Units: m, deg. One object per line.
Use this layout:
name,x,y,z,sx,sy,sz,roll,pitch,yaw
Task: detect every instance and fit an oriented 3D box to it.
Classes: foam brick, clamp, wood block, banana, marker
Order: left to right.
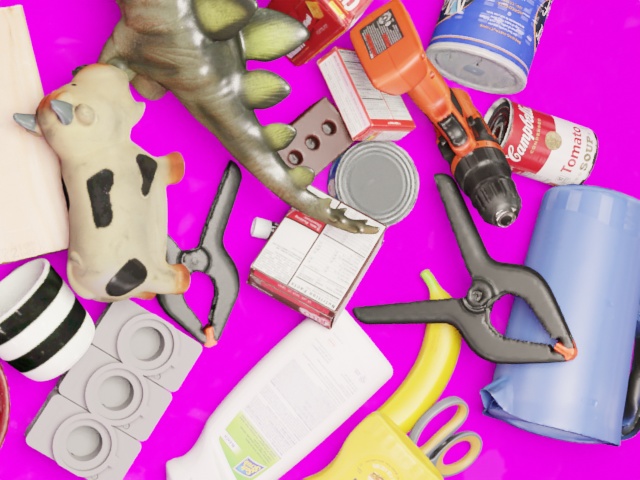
wood block,-0.276,-0.083,0.915,0.090,0.091,0.206,-14,91,-17
clamp,-0.110,0.010,0.985,0.120,0.039,0.171,-20,99,-5
foam brick,-0.013,-0.089,1.011,0.078,0.051,0.053,-43,99,-13
marker,-0.007,0.001,1.026,0.121,0.020,0.020,14,84,-15
banana,0.091,0.131,1.044,0.069,0.037,0.198,24,80,4
clamp,0.150,0.042,0.995,0.210,0.036,0.164,26,94,23

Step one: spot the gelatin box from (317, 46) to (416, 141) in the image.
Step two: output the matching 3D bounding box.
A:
gelatin box,0.043,-0.137,1.011,0.073,0.030,0.089,-6,66,-51

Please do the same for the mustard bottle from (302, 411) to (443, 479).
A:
mustard bottle,0.017,0.256,0.989,0.191,0.058,0.096,-44,84,4

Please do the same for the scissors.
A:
scissors,0.084,0.239,1.042,0.096,0.016,0.202,36,95,-34

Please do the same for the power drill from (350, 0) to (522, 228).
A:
power drill,0.107,-0.113,0.961,0.057,0.184,0.187,-34,132,13

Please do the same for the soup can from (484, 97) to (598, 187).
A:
soup can,0.217,-0.095,1.069,0.102,0.069,0.068,17,83,-16

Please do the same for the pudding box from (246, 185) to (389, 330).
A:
pudding box,-0.001,0.014,0.979,0.090,0.039,0.113,29,60,7

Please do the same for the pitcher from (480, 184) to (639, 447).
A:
pitcher,0.258,0.077,1.049,0.145,0.149,0.243,11,80,23

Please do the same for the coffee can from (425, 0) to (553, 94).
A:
coffee can,0.172,-0.227,1.043,0.102,0.103,0.140,22,82,-14

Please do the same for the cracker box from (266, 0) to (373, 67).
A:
cracker box,0.051,-0.264,0.978,0.072,0.164,0.213,46,77,-8

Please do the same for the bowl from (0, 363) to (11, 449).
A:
bowl,-0.346,0.141,0.905,0.162,0.055,0.162,1,88,-16

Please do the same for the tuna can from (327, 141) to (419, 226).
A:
tuna can,0.051,-0.054,1.037,0.086,0.034,0.086,1,88,-16

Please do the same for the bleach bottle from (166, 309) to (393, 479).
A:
bleach bottle,-0.056,0.168,0.984,0.250,0.068,0.102,-39,85,-10
